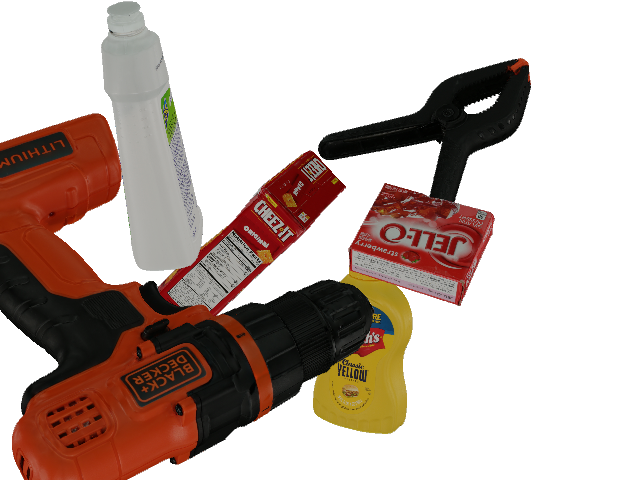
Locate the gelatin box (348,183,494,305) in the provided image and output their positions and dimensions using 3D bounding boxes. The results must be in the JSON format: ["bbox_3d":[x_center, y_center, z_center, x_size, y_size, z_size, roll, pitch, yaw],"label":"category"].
[{"bbox_3d":[0.075,0.001,0.787,0.089,0.073,0.030,17,-39,16],"label":"gelatin box"}]

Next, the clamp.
[{"bbox_3d":[0.123,-0.097,0.987,0.209,0.036,0.165,-32,48,-13],"label":"clamp"}]

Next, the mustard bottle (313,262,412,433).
[{"bbox_3d":[0.045,0.095,1.086,0.096,0.192,0.058,11,15,27],"label":"mustard bottle"}]

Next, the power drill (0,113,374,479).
[{"bbox_3d":[-0.091,0.019,0.521,0.184,0.057,0.188,-23,56,-31],"label":"power drill"}]

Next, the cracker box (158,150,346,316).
[{"bbox_3d":[-0.085,0.003,1.234,0.214,0.072,0.164,-43,3,26],"label":"cracker box"}]

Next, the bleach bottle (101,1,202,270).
[{"bbox_3d":[-0.156,-0.098,0.971,0.068,0.251,0.102,-5,36,-1],"label":"bleach bottle"}]
